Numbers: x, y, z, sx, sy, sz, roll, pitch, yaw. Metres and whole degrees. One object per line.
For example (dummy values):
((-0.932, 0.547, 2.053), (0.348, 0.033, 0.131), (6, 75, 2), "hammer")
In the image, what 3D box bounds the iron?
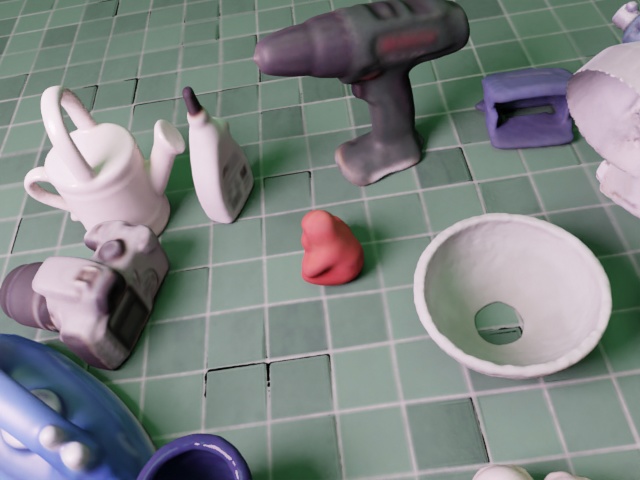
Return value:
((-0.235, 0.154, 0.481), (0.257, 0.142, 0.119), (22, 60, 24), "iron")

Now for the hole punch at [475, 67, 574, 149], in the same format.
((0.246, -0.172, 0.676), (0.108, 0.091, 0.101), (-5, 53, 6), "hole punch")

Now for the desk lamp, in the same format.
((0.333, -0.118, 0.544), (0.203, 0.214, 0.117), (-30, 54, -13), "desk lamp")

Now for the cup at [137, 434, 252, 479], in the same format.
((-0.095, 0.219, 0.438), (0.091, 0.095, 0.118), (25, 61, 25), "cup")

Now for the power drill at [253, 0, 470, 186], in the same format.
((0.053, -0.162, 0.627), (0.230, 0.209, 0.075), (-25, 53, -9), "power drill")

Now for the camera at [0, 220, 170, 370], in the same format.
((-0.250, 0.044, 0.591), (0.136, 0.101, 0.143), (7, 55, 15), "camera")

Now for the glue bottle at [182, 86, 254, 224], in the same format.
((-0.118, -0.098, 0.629), (0.037, 0.173, 0.078), (13, 57, 18), "glue bottle")

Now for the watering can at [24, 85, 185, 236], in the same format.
((-0.237, -0.086, 0.627), (0.173, 0.194, 0.100), (-31, 55, -14), "watering can")

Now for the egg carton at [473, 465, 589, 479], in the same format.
((0.151, 0.237, 0.400), (0.107, 0.069, 0.150), (4, 54, 13), "egg carton")

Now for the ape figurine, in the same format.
((0.005, 0.002, 0.586), (0.076, 0.092, 0.078), (25, 61, 25), "ape figurine")

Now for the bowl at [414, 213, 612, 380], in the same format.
((0.170, 0.060, 0.526), (0.167, 0.075, 0.167), (-4, 53, 6), "bowl")

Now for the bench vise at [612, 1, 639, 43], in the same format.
((0.412, -0.217, 0.602), (0.206, 0.220, 0.122), (23, 60, 24), "bench vise")
